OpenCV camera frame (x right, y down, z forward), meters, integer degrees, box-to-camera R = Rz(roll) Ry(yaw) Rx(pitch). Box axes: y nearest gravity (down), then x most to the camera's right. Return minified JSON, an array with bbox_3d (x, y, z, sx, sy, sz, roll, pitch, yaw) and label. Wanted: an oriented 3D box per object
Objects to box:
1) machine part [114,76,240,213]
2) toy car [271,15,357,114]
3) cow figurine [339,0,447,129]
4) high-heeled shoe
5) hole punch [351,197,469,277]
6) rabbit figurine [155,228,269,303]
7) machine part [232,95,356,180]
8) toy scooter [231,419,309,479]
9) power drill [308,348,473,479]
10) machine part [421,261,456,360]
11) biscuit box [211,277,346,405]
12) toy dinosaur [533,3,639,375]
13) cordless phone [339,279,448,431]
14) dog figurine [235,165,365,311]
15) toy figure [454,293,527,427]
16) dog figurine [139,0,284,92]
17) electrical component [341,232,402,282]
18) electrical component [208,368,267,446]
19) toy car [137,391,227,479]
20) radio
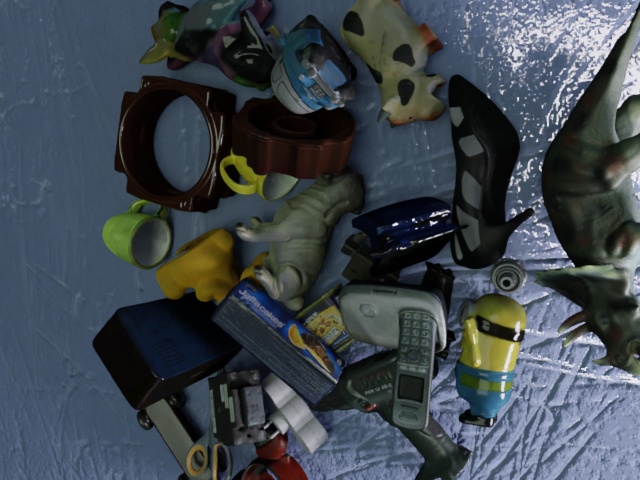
[{"bbox_3d":[-0.228,-0.155,0.872,0.202,0.087,0.200,18,104,20],"label":"machine part"},{"bbox_3d":[-0.015,-0.221,0.729,0.103,0.162,0.109,-32,125,25],"label":"toy car"},{"bbox_3d":[0.100,-0.240,0.729,0.127,0.085,0.195,-42,78,23],"label":"cow figurine"},{"bbox_3d":[0.200,-0.088,0.735,0.145,0.086,0.249,-42,60,51],"label":"high-heeled shoe"},{"bbox_3d":[0.111,-0.017,0.721,0.142,0.115,0.092,-14,74,-13],"label":"hole punch"},{"bbox_3d":[-0.150,0.069,0.873,0.162,0.122,0.173,-25,102,14],"label":"rabbit figurine"},{"bbox_3d":[-0.036,-0.146,0.749,0.180,0.179,0.056,21,128,18],"label":"machine part"},{"bbox_3d":[-0.076,0.404,0.889,0.135,0.075,0.183,30,105,26],"label":"toy scooter"},{"bbox_3d":[0.109,0.269,0.803,0.232,0.086,0.207,-42,74,31],"label":"power drill"},{"bbox_3d":[0.163,0.101,0.777,0.084,0.039,0.138,13,104,28],"label":"machine part"},{"bbox_3d":[-0.061,0.146,0.788,0.203,0.059,0.063,41,116,0],"label":"biscuit box"},{"bbox_3d":[0.338,-0.054,0.649,0.192,0.131,0.404,-13,86,22],"label":"toy dinosaur"},{"bbox_3d":[0.093,0.149,0.717,0.147,0.088,0.184,3,79,26],"label":"cordless phone"},{"bbox_3d":[-0.003,-0.003,0.794,0.191,0.121,0.172,-23,106,12],"label":"dog figurine"},{"bbox_3d":[0.231,0.162,0.735,0.089,0.082,0.180,2,91,2],"label":"toy figure"},{"bbox_3d":[-0.167,-0.291,0.822,0.219,0.108,0.191,-19,93,27],"label":"dog figurine"},{"bbox_3d":[0.077,0.035,0.794,0.102,0.045,0.078,30,138,7],"label":"electrical component"},{"bbox_3d":[-0.131,0.268,0.863,0.134,0.058,0.115,-30,66,57],"label":"electrical component"},{"bbox_3d":[-0.246,0.360,0.967,0.089,0.053,0.202,-37,84,1],"label":"toy car"},{"bbox_3d":[-0.228,0.159,0.839,0.073,0.229,0.131,-46,76,17],"label":"radio"}]
